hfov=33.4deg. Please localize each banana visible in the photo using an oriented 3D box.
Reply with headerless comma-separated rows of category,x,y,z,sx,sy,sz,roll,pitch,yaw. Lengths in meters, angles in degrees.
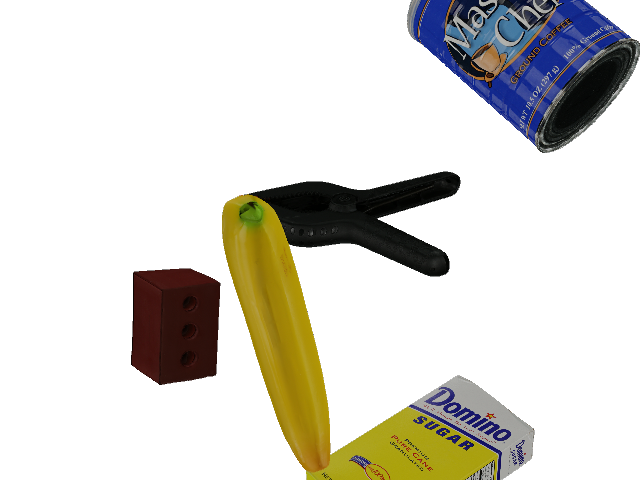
banana,-0.027,0.047,0.622,0.037,0.198,0.069,-10,34,7

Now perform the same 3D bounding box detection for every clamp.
clamp,0.030,-0.027,0.988,0.210,0.036,0.164,7,31,15

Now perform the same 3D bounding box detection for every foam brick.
foam brick,-0.114,0.065,0.834,0.052,0.078,0.051,-5,14,-34

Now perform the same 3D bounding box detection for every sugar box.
sugar box,0.085,0.187,0.893,0.176,0.048,0.093,-29,44,-27

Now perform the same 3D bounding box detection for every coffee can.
coffee can,0.148,-0.148,0.789,0.140,0.103,0.102,47,22,22
